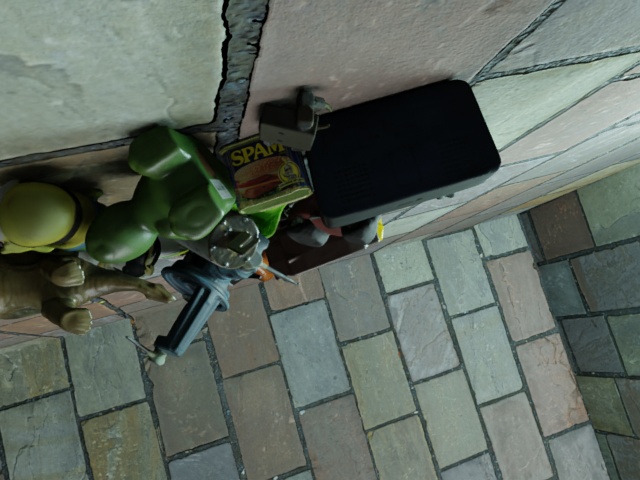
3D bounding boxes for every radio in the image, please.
[{"bbox_3d":[0.096,-0.109,0.684,0.230,0.131,0.073,-16,173,-3],"label":"radio"}]

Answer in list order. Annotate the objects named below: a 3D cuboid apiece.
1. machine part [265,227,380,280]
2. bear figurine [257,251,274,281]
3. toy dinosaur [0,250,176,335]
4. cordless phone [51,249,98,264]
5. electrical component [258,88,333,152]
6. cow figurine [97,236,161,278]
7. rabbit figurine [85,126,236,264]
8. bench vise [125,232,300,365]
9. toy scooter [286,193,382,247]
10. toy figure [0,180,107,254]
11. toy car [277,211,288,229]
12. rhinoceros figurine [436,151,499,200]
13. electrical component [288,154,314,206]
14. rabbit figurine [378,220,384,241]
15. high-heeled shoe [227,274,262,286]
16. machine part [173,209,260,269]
[{"bbox_3d":[-0.002,-0.003,0.990,0.201,0.087,0.201,-19,-177,-2],"label":"machine part"},{"bbox_3d":[-0.095,0.005,1.281,0.196,0.120,0.131,-40,130,-7],"label":"bear figurine"},{"bbox_3d":[-0.419,0.059,0.657,0.471,0.105,0.199,4,-177,-12],"label":"toy dinosaur"},{"bbox_3d":[-0.408,0.036,0.874,0.146,0.088,0.184,-10,166,-41],"label":"cordless phone"},{"bbox_3d":[-0.028,-0.131,0.604,0.078,0.045,0.102,12,169,1],"label":"electrical component"},{"bbox_3d":[-0.302,0.031,0.854,0.068,0.098,0.167,-33,171,-41],"label":"cow figurine"},{"bbox_3d":[-0.193,-0.043,0.619,0.170,0.121,0.159,-33,-168,10],"label":"rabbit figurine"},{"bbox_3d":[-0.176,0.083,0.818,0.224,0.240,0.128,2,144,44],"label":"bench vise"},{"bbox_3d":[0.027,-0.059,0.800,0.075,0.135,0.184,28,162,-37],"label":"toy scooter"},{"bbox_3d":[-0.299,-0.027,0.631,0.089,0.082,0.180,-14,172,9],"label":"toy figure"},{"bbox_3d":[-0.096,-0.041,1.075,0.202,0.053,0.089,-10,156,-31],"label":"toy car"},{"bbox_3d":[0.205,-0.124,0.904,0.190,0.112,0.073,-23,176,-10],"label":"rhinoceros figurine"},{"bbox_3d":[-0.031,-0.084,0.755,0.075,0.047,0.119,-28,-165,52],"label":"electrical component"},{"bbox_3d":[0.045,-0.052,1.196,0.173,0.121,0.162,-1,179,-12],"label":"rabbit figurine"},{"bbox_3d":[-0.222,0.048,1.080,0.145,0.086,0.248,8,168,29],"label":"high-heeled shoe"},{"bbox_3d":[-0.160,-0.016,0.755,0.079,0.079,0.243,-11,-159,-36],"label":"machine part"}]
